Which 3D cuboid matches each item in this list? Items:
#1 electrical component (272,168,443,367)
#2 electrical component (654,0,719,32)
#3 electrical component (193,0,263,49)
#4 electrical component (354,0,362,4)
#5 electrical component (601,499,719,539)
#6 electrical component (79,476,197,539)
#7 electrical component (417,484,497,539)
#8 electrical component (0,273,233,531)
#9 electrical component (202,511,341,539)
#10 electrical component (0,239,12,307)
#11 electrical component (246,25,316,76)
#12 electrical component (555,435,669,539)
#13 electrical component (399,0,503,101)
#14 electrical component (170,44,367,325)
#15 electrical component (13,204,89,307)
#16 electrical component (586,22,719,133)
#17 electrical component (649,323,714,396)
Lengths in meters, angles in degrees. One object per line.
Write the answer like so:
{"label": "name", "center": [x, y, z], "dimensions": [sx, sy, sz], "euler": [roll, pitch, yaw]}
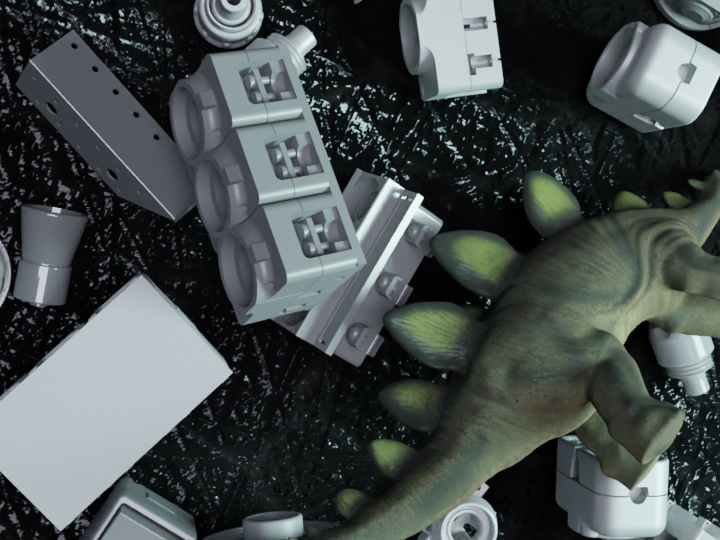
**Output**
{"label": "electrical component", "center": [0.000, 0.000, 0.748], "dimensions": [0.063, 0.079, 0.121], "euler": [33, 86, -32]}
{"label": "electrical component", "center": [0.260, -0.220, 0.795], "dimensions": [0.080, 0.051, 0.080], "euler": [-1, 93, -11]}
{"label": "electrical component", "center": [-0.087, -0.177, 0.725], "dimensions": [0.048, 0.062, 0.048], "euler": [-1, 93, -11]}
{"label": "electrical component", "center": [-0.019, -0.216, 0.746], "dimensions": [0.055, 0.048, 0.066], "euler": [-18, 96, -17]}
{"label": "electrical component", "center": [0.280, 0.244, 0.792], "dimensions": [0.186, 0.105, 0.060], "euler": [37, 85, -10]}
{"label": "electrical component", "center": [-0.161, 0.200, 0.728], "dimensions": [0.062, 0.061, 0.096], "euler": [34, 86, -10]}
{"label": "electrical component", "center": [0.071, 0.181, 0.775], "dimensions": [0.048, 0.055, 0.066], "euler": [40, 85, -10]}
{"label": "electrical component", "center": [-0.172, 0.084, 0.721], "dimensions": [0.150, 0.062, 0.089], "euler": [-43, 99, -6]}
{"label": "electrical component", "center": [-0.057, 0.197, 0.728], "dimensions": [0.108, 0.108, 0.060], "euler": [-4, 87, -11]}
{"label": "electrical component", "center": [-0.272, 0.003, 0.704], "dimensions": [0.080, 0.051, 0.080], "euler": [0, 93, -11]}
{"label": "electrical component", "center": [-0.058, -0.143, 0.743], "dimensions": [0.062, 0.048, 0.048], "euler": [-44, 99, -13]}
{"label": "electrical component", "center": [0.180, 0.157, 0.774], "dimensions": [0.054, 0.095, 0.059], "euler": [2, 92, -11]}
{"label": "electrical component", "center": [0.062, -0.168, 0.760], "dimensions": [0.056, 0.050, 0.089], "euler": [-9, 95, -11]}
{"label": "electrical component", "center": [-0.065, -0.051, 0.672], "dimensions": [0.062, 0.089, 0.150], "euler": [-13, 76, -29]}
{"label": "electrical component", "center": [-0.210, -0.008, 0.721], "dimensions": [0.044, 0.044, 0.065], "euler": [11, 95, -11]}
{"label": "electrical component", "center": [0.204, -0.137, 0.766], "dimensions": [0.059, 0.095, 0.053], "euler": [26, 87, -11]}
{"label": "electrical component", "center": [0.245, 0.063, 0.809], "dimensions": [0.043, 0.043, 0.062], "euler": [-23, 98, -9]}
